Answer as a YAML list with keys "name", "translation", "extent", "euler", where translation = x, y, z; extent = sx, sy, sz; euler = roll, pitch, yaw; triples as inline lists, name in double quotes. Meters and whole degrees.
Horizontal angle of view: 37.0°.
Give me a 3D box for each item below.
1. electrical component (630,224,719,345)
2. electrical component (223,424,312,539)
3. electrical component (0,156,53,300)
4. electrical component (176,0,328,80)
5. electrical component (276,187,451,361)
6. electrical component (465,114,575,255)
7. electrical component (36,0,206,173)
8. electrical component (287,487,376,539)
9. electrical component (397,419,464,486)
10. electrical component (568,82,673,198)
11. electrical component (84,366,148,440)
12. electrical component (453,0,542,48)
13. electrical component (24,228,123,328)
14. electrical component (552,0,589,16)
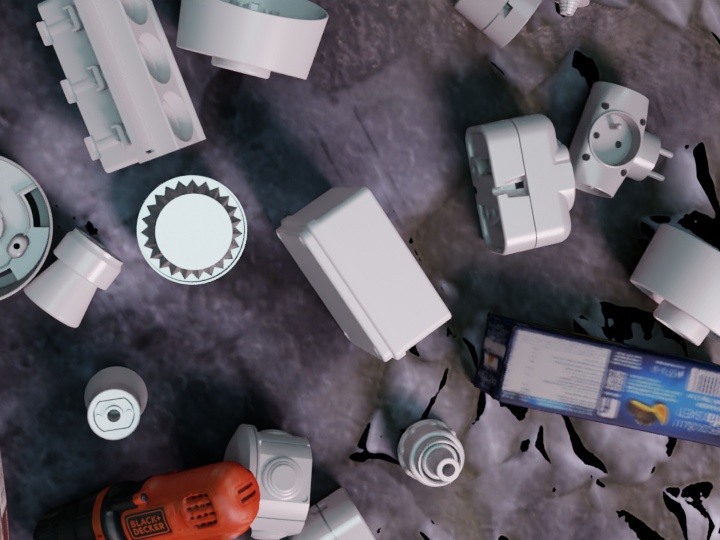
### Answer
- name: "electrical component"
  translation: [0.253, 0.021, 0.802]
  extent: [0.108, 0.108, 0.060]
  euler: [34, 94, -13]
- name: "electrical component"
  translation: [-0.068, 0.151, 0.761]
  extent: [0.051, 0.080, 0.080]
  euler: [9, 93, -17]
- name: "electrical component"
  translation: [-0.254, -0.029, 0.712]
  extent: [0.099, 0.064, 0.099]
  euler: [-1, 96, -12]
- name: "electrical component"
  translation: [-0.074, -0.164, 0.722]
  extent: [0.099, 0.099, 0.064]
  euler: [12, 99, -12]
- name: "electrical component"
  translation: [0.000, 0.000, 0.745]
  extent: [0.056, 0.109, 0.108]
  euler: [-36, 101, -9]
- name: "electrical component"
  translation: [0.119, -0.064, 0.791]
  extent: [0.059, 0.054, 0.095]
  euler: [-13, 98, -10]
- name: "electrical component"
  translation: [-0.161, -0.131, 0.718]
  extent: [0.063, 0.079, 0.121]
  euler: [-17, 100, 20]
- name: "electrical component"
  translation: [-0.011, 0.218, 0.791]
  extent: [0.059, 0.054, 0.095]
  euler: [-31, 101, -7]
- name: "electrical component"
  translation: [0.057, 0.139, 0.793]
  extent: [0.048, 0.062, 0.048]
  euler: [-1, 96, -12]
- name: "electrical component"
  translation: [0.199, -0.091, 0.810]
  extent: [0.079, 0.044, 0.077]
  euler: [20, 91, -13]
- name: "electrical component"
  translation: [-0.169, 0.093, 0.741]
  extent: [0.044, 0.065, 0.044]
  euler: [-1, 95, -11]
- name: "electrical component"
  translation: [0.100, -0.196, 0.775]
  extent: [0.047, 0.055, 0.055]
  euler: [35, 88, -9]
- name: "electrical component"
  translation: [-0.196, 0.005, 0.737]
  extent: [0.045, 0.045, 0.055]
  euler: [38, 87, -12]
- name: "electrical component"
  translation: [0.159, -0.228, 0.789]
  extent: [0.043, 0.043, 0.081]
  euler: [10, 94, -12]
